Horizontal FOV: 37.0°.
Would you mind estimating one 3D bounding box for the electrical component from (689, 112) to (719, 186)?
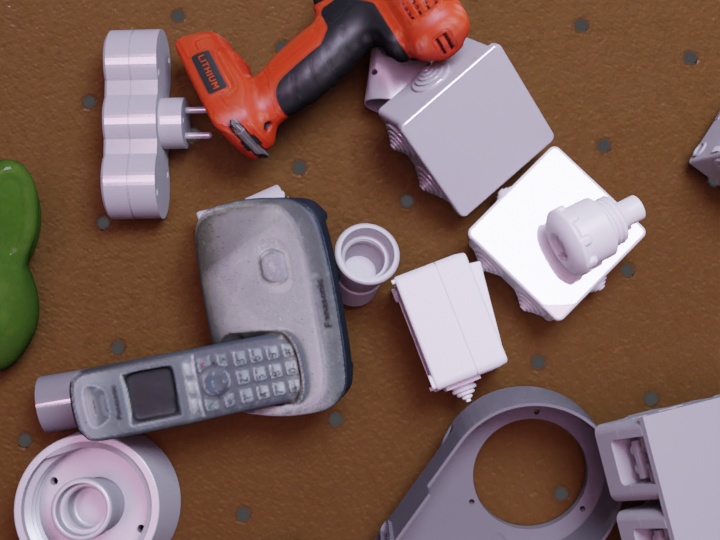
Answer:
[{"bbox_3d":[0.282,-0.099,0.737,0.048,0.100,0.099,34,84,-7],"label":"electrical component"}]

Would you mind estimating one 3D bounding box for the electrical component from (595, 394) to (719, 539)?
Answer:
[{"bbox_3d":[0.250,0.131,0.693,0.186,0.060,0.105,-9,81,-25],"label":"electrical component"}]

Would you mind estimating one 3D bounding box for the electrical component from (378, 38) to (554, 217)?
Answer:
[{"bbox_3d":[0.073,-0.101,0.750,0.100,0.048,0.099,-41,122,-3],"label":"electrical component"}]

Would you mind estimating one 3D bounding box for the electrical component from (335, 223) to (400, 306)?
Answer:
[{"bbox_3d":[0.000,0.000,0.748,0.044,0.065,0.044,3,69,-9],"label":"electrical component"}]

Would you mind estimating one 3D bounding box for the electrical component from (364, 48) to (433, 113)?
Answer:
[{"bbox_3d":[0.048,-0.151,0.779,0.079,0.043,0.077,9,82,3],"label":"electrical component"}]

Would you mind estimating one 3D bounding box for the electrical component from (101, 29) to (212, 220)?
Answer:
[{"bbox_3d":[-0.143,-0.105,0.774,0.074,0.052,0.138,-1,83,2],"label":"electrical component"}]

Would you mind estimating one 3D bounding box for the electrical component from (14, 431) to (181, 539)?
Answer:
[{"bbox_3d":[-0.182,0.161,0.734,0.108,0.060,0.108,0,82,2],"label":"electrical component"}]

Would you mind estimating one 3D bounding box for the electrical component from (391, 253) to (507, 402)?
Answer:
[{"bbox_3d":[0.066,0.042,0.742,0.061,0.061,0.096,-21,82,-1],"label":"electrical component"}]

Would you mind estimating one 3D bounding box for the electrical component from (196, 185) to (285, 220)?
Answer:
[{"bbox_3d":[-0.079,-0.034,0.769,0.065,0.044,0.044,-24,82,-7],"label":"electrical component"}]

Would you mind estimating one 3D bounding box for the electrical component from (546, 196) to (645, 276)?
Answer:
[{"bbox_3d":[0.157,-0.028,0.708,0.062,0.048,0.048,-26,82,-9],"label":"electrical component"}]

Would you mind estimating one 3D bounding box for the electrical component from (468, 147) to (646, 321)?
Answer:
[{"bbox_3d":[0.135,-0.022,0.756,0.100,0.048,0.100,45,86,7],"label":"electrical component"}]
